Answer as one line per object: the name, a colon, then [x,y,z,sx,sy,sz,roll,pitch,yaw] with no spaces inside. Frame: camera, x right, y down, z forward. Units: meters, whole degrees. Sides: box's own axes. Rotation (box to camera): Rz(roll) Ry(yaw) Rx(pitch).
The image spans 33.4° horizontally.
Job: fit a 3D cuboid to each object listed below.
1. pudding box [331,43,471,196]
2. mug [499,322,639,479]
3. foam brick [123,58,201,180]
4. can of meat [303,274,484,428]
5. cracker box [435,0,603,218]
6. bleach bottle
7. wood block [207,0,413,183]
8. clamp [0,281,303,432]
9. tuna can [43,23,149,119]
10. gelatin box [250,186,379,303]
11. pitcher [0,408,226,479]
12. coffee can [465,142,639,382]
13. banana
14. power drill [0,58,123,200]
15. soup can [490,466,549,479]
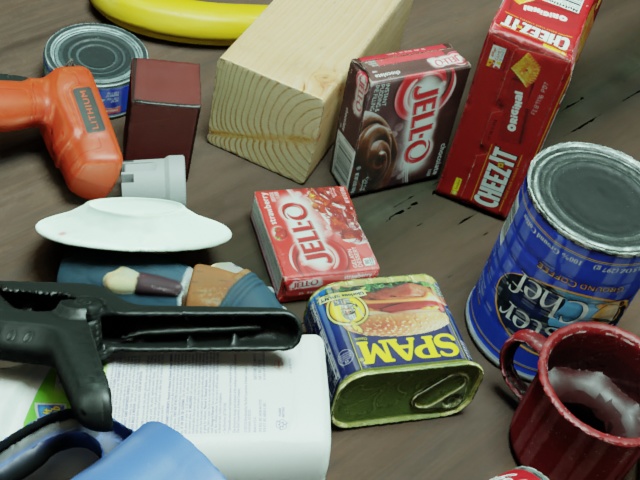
pudding box: [0.060,-0.094,0.832,0.089,0.114,0.039,-13,50,-25]
mug: [0.164,0.107,0.693,0.117,0.082,0.093,39,50,21]
foam brick: [-0.121,-0.090,0.809,0.051,0.078,0.053,4,48,-13]
can of meat: [0.046,0.072,0.714,0.102,0.057,0.084,-4,46,-18]
cracker box: [0.174,-0.147,0.876,0.072,0.164,0.213,21,46,9]
bleach bottle: [-0.122,0.102,0.640,0.250,0.068,0.102,3,40,-7]
wood block: [-0.002,-0.153,0.889,0.091,0.090,0.205,24,47,9]
clamp: [-0.126,0.052,0.623,0.210,0.036,0.164,13,17,40]
tuna can: [-0.182,-0.139,0.869,0.086,0.034,0.086,7,46,-8]
gelatin box: [-0.005,0.001,0.785,0.073,0.030,0.089,-5,49,-18]
pitcher: [-0.146,0.194,0.498,0.242,0.145,0.149,-31,18,-28]
coffee can: [0.169,0.018,0.736,0.102,0.140,0.103,7,46,-8]
banana: [-0.118,-0.202,0.941,0.197,0.037,0.069,11,47,-4]
power drill: [-0.235,-0.067,0.735,0.187,0.057,0.184,1,55,-39]
soup can: [0.088,0.180,0.615,0.102,0.069,0.068,-16,53,-26]
